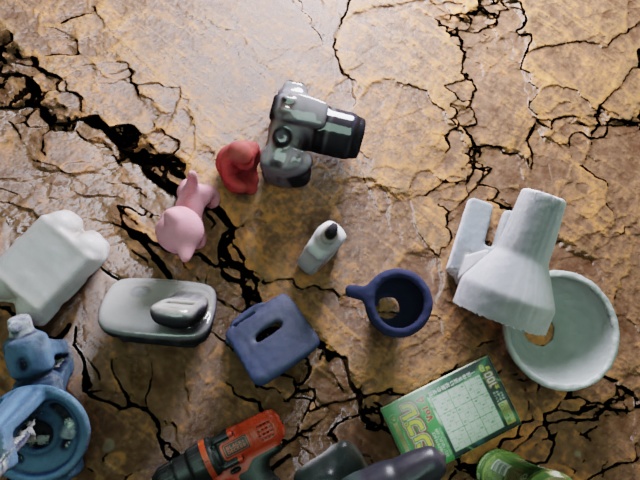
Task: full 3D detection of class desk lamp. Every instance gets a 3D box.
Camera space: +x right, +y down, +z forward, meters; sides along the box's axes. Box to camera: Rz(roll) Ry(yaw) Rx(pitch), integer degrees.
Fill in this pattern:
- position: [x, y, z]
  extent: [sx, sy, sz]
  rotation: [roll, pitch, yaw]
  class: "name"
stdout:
- position: [0.243, 0.025, 0.761]
  extent: [0.118, 0.213, 0.203]
  rotation: [19, 78, -2]
  class: "desk lamp"

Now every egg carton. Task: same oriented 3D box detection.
- position: [-0.364, 0.035, 0.771]
  extent: [0.107, 0.069, 0.150]
  rotation: [39, 78, 2]
  class: "egg carton"

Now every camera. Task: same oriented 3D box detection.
- position: [-0.008, -0.149, 0.826]
  extent: [0.137, 0.100, 0.143]
  rotation: [13, 78, -3]
  class: "camera"

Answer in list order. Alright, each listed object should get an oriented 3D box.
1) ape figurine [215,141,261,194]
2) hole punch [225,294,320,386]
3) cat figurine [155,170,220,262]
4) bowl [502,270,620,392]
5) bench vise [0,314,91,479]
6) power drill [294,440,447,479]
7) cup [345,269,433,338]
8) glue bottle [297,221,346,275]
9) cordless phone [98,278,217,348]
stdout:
- position: [-0.113, -0.112, 0.812]
  extent: [0.076, 0.092, 0.078]
  rotation: [39, 78, 3]
  class: "ape figurine"
- position: [-0.067, 0.133, 0.772]
  extent: [0.109, 0.091, 0.101]
  rotation: [-34, 84, -11]
  class: "hole punch"
- position: [-0.184, -0.032, 0.777]
  extent: [0.067, 0.117, 0.128]
  rotation: [13, 78, -3]
  class: "cat figurine"
- position: [0.332, 0.130, 0.821]
  extent: [0.167, 0.074, 0.167]
  rotation: [1, 79, -5]
  class: "bowl"
- position: [-0.354, 0.196, 0.666]
  extent: [0.121, 0.219, 0.207]
  rotation: [-31, 84, -10]
  class: "bench vise"
- position: [0.031, 0.307, 0.690]
  extent: [0.230, 0.208, 0.075]
  rotation: [-32, 84, -10]
  class: "power drill"
- position: [0.087, 0.087, 0.794]
  extent: [0.118, 0.095, 0.092]
  rotation: [13, 78, -3]
  class: "cup"
- position: [0.007, 0.003, 0.762]
  extent: [0.037, 0.173, 0.078]
  rotation: [40, 78, 3]
  class: "glue bottle"
- position: [-0.209, 0.086, 0.718]
  extent: [0.147, 0.185, 0.094]
  rotation: [2, 79, -5]
  class: "cordless phone"
